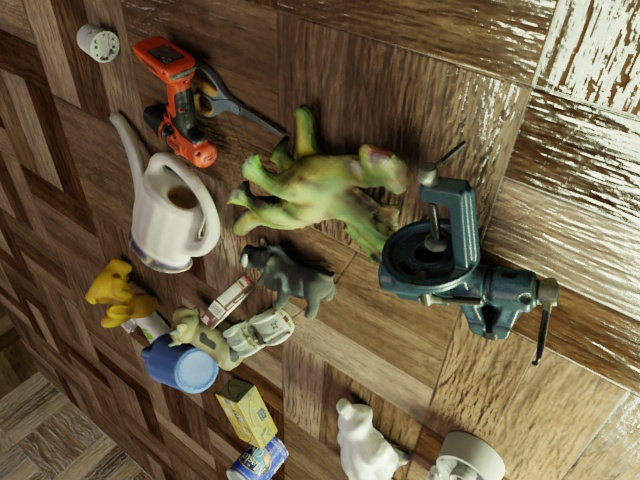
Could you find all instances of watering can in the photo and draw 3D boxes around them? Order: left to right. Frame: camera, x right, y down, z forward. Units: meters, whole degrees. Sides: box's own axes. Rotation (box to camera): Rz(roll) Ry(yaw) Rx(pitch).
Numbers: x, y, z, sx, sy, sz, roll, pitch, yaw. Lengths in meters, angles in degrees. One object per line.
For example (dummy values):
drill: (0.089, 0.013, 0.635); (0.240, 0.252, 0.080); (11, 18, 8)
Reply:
watering can: (-0.316, -0.080, 0.998); (0.351, 0.105, 0.220); (42, 125, 23)

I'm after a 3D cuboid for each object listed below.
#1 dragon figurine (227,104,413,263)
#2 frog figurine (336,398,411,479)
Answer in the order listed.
dragon figurine: (0.002, -0.038, 0.746); (0.243, 0.124, 0.403); (38, 150, 1)
frog figurine: (0.079, 0.394, 1.003); (0.157, 0.124, 0.138); (52, 162, -22)
